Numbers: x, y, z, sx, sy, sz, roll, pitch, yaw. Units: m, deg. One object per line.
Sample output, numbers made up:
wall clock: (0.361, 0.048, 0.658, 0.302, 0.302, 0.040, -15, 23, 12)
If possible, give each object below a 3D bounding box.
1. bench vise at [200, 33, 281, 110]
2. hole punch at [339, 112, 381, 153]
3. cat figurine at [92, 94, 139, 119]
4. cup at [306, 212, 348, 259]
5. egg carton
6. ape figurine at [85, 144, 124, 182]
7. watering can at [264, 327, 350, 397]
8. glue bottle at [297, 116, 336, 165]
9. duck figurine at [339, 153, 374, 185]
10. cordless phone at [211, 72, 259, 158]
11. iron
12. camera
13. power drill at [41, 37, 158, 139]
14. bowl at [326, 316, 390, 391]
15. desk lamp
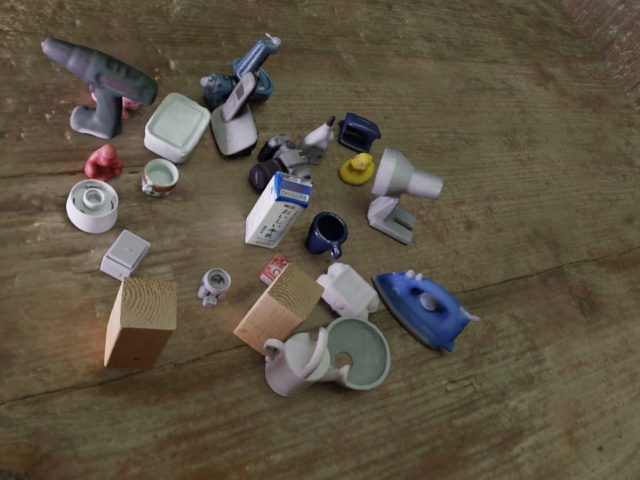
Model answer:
bench vise: (-0.184, -0.410, 1.430, 0.121, 0.219, 0.208, 47, 51, 5)
hole punch: (0.114, -0.316, 1.619, 0.109, 0.091, 0.101, 21, 53, -16)
cat figurine: (-0.449, -0.346, 1.312, 0.128, 0.117, 0.067, 33, 51, -7)
cup: (0.012, 0.005, 1.361, 0.092, 0.094, 0.117, -7, 65, -32)
egg carton: (0.063, 0.128, 1.328, 0.150, 0.069, 0.107, 44, 50, 2)
ape figurine: (-0.455, -0.167, 1.214, 0.078, 0.092, 0.076, 3, 60, -27)
watering can: (-0.023, 0.236, 1.133, 0.173, 0.193, 0.101, 9, 57, -24)
glue bottle: (0.000, -0.259, 1.467, 0.078, 0.173, 0.037, 7, 58, -25)
duck figurine: (0.111, -0.201, 1.549, 0.105, 0.086, 0.077, -14, 68, -34)
cordless phone: (-0.190, -0.300, 1.382, 0.094, 0.184, 0.147, -9, 66, -32)
iron: (0.255, 0.144, 1.377, 0.258, 0.141, 0.119, 40, 50, -1)
camera: (-0.106, -0.187, 1.411, 0.137, 0.100, 0.143, -22, 73, -36)
power drill: (-0.472, -0.316, 1.221, 0.230, 0.208, 0.075, 11, 56, -23)
bowl: (0.065, 0.255, 1.247, 0.168, 0.074, 0.167, 14, 55, -21)
desk lamp: (0.204, -0.119, 1.466, 0.203, 0.213, 0.118, 27, 52, -11)
